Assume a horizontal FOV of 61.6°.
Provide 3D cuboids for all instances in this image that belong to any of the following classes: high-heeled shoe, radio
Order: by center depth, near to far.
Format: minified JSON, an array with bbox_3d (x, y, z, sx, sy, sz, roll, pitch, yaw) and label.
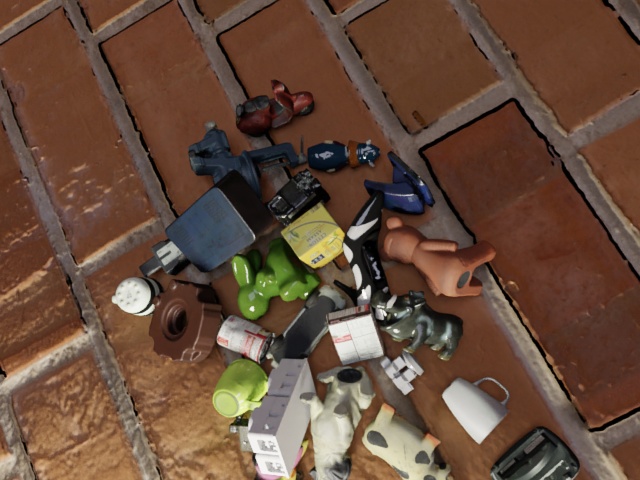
[{"bbox_3d":[0.115,0.039,1.041,0.145,0.086,0.248,29,115,18],"label":"high-heeled shoe"},{"bbox_3d":[-0.204,-0.029,1.077,0.131,0.073,0.229,50,136,-10],"label":"radio"}]

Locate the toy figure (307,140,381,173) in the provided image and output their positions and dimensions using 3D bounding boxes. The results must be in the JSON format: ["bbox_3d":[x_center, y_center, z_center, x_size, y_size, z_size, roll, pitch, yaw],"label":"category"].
[{"bbox_3d":[0.050,-0.182,1.140,0.155,0.064,0.058,-4,42,6],"label":"toy figure"}]

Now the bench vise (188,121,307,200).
[{"bbox_3d":[-0.151,-0.166,1.152,0.241,0.128,0.224,-17,66,-14],"label":"bench vise"}]

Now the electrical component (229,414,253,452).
[{"bbox_3d":[-0.129,0.381,1.080,0.102,0.045,0.078,-6,108,12],"label":"electrical component"}]

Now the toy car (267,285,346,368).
[{"bbox_3d":[-0.027,0.183,1.090,0.073,0.056,0.201,38,90,8],"label":"toy car"}]

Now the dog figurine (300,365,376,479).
[{"bbox_3d":[0.044,0.357,1.038,0.121,0.172,0.190,19,122,43],"label":"dog figurine"}]

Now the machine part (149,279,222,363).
[{"bbox_3d":[-0.282,0.167,1.111,0.179,0.056,0.179,-10,72,33],"label":"machine part"}]

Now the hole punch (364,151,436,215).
[{"bbox_3d":[0.158,-0.097,1.070,0.092,0.142,0.116,-44,61,-1],"label":"hole punch"}]

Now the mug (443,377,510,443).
[{"bbox_3d":[0.289,0.298,0.995,0.107,0.080,0.109,40,94,24],"label":"mug"}]

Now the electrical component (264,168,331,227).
[{"bbox_3d":[-0.042,-0.076,1.098,0.115,0.134,0.058,-40,74,0],"label":"electrical component"}]

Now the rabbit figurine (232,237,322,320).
[{"bbox_3d":[-0.113,0.087,1.095,0.170,0.121,0.159,-42,81,16],"label":"rabbit figurine"}]

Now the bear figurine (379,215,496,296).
[{"bbox_3d":[0.219,0.029,1.054,0.196,0.132,0.120,36,125,43],"label":"bear figurine"}]

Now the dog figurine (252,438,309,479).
[{"bbox_3d":[-0.070,0.487,1.013,0.192,0.108,0.219,33,87,14],"label":"dog figurine"}]

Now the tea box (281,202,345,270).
[{"bbox_3d":[-0.002,-0.003,1.059,0.098,0.169,0.068,-38,75,4],"label":"tea box"}]

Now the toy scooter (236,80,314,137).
[{"bbox_3d":[-0.108,-0.288,1.151,0.184,0.135,0.075,-18,79,9],"label":"toy scooter"}]

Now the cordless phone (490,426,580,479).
[{"bbox_3d":[0.414,0.444,0.954,0.146,0.088,0.184,-41,86,0],"label":"cordless phone"}]

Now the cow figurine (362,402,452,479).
[{"bbox_3d":[0.167,0.406,0.996,0.195,0.085,0.127,34,84,14],"label":"cow figurine"}]

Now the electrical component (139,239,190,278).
[{"bbox_3d":[-0.332,0.040,1.178,0.119,0.047,0.075,-39,75,2],"label":"electrical component"}]

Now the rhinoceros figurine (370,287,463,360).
[{"bbox_3d":[0.182,0.153,1.012,0.190,0.073,0.112,22,98,-10],"label":"rhinoceros figurine"}]
